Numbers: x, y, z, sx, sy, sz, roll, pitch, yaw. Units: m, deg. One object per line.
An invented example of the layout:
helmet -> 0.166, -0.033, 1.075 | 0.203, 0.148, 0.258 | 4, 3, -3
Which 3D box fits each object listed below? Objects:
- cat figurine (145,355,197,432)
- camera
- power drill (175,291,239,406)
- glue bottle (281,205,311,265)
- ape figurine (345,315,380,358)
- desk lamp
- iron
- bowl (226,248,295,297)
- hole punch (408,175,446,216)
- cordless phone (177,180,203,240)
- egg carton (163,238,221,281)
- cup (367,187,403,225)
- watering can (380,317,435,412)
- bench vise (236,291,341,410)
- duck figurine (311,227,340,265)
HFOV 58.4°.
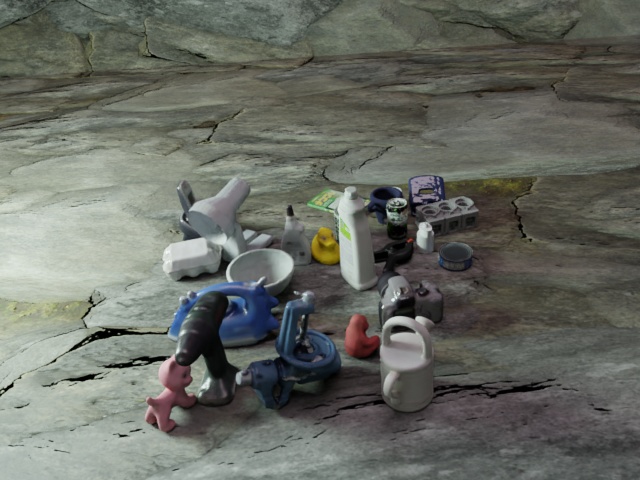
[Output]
cat figurine -> -0.290, 0.282, 1.105 | 0.067, 0.118, 0.128 | 11, 37, 24
camera -> 0.191, 0.120, 1.291 | 0.143, 0.101, 0.136 | -10, 34, -7
power drill -> -0.216, 0.217, 1.109 | 0.075, 0.209, 0.229 | -3, 34, 5
glue bottle -> -0.067, -0.014, 1.466 | 0.078, 0.173, 0.037 | 0, 34, 9
ape figurine -> 0.084, 0.196, 1.201 | 0.076, 0.092, 0.077 | -23, 37, -24
desk lamp -> -0.234, -0.043, 1.499 | 0.117, 0.214, 0.204 | 15, 39, 29
iron -> -0.222, 0.152, 1.269 | 0.258, 0.142, 0.118 | -7, 34, -2
bowl -> -0.141, 0.095, 1.403 | 0.167, 0.075, 0.167 | -4, 34, 3
hole punch -> 0.311, -0.129, 1.656 | 0.108, 0.091, 0.101 | -3, 34, 5
cordless phone -> -0.352, -0.100, 1.628 | 0.094, 0.185, 0.147 | -2, 34, 6
egg carton -> -0.337, 0.049, 1.507 | 0.150, 0.069, 0.107 | -12, 34, -10
cup -> 0.178, -0.085, 1.606 | 0.118, 0.095, 0.091 | -30, 41, -32
watering can -> 0.163, 0.214, 1.069 | 0.100, 0.194, 0.173 | 1, 34, 10
bench vise -> -0.054, 0.212, 1.082 | 0.121, 0.220, 0.208 | 25, 44, 38
duck figurine -> 0.014, 0.005, 1.504 | 0.078, 0.086, 0.104 | -20, 36, -20
